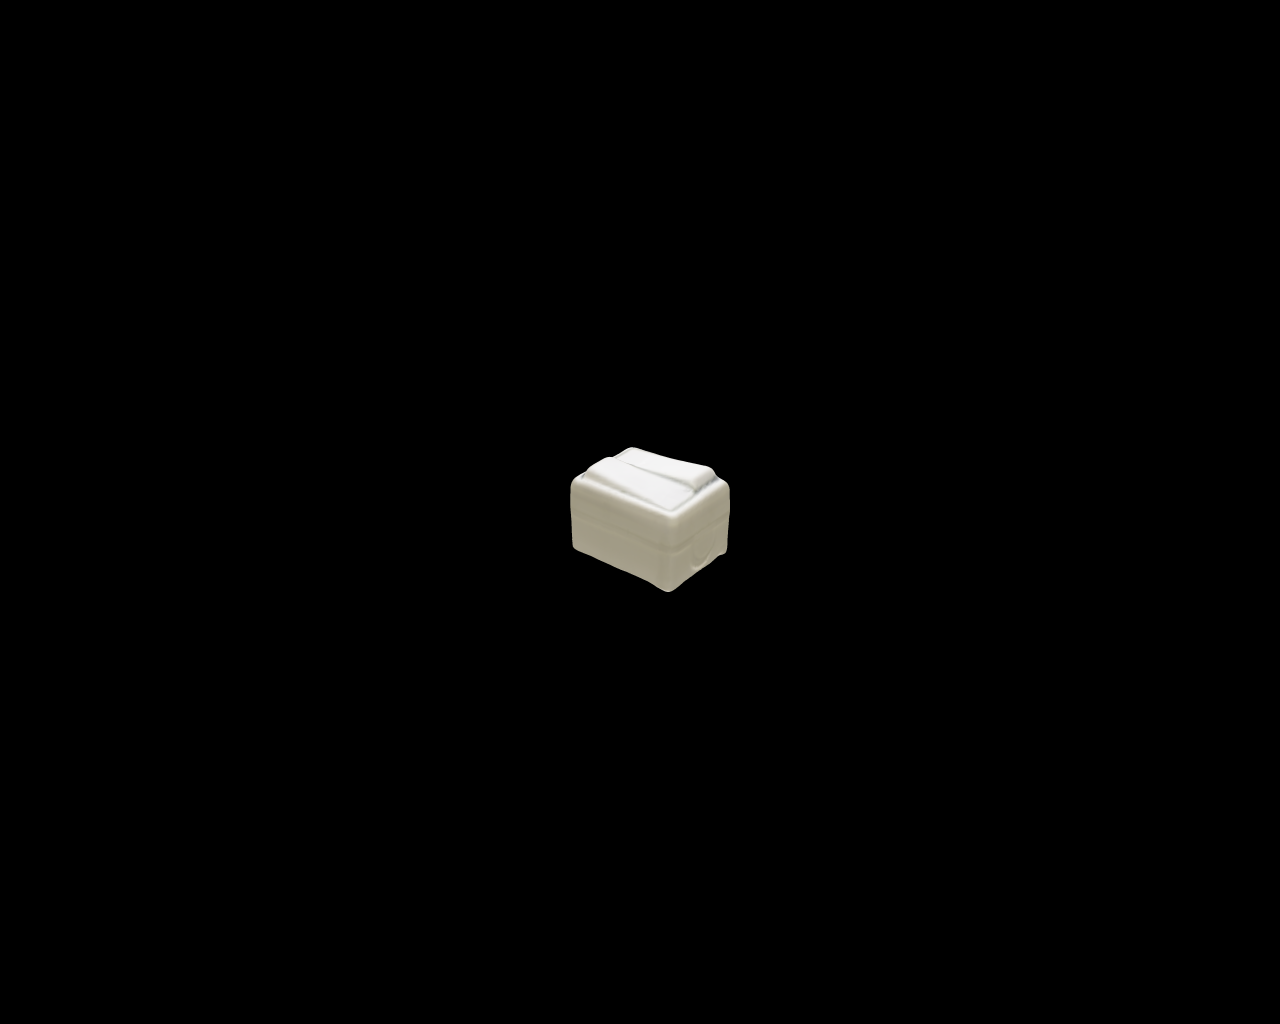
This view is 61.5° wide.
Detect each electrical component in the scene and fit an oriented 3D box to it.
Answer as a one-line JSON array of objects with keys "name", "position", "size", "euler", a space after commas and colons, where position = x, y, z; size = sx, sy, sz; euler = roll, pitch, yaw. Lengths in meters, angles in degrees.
[{"name": "electrical component", "position": [0.001, -0.003, 0.650], "size": [0.096, 0.061, 0.062], "euler": [22, 37, 34]}]
